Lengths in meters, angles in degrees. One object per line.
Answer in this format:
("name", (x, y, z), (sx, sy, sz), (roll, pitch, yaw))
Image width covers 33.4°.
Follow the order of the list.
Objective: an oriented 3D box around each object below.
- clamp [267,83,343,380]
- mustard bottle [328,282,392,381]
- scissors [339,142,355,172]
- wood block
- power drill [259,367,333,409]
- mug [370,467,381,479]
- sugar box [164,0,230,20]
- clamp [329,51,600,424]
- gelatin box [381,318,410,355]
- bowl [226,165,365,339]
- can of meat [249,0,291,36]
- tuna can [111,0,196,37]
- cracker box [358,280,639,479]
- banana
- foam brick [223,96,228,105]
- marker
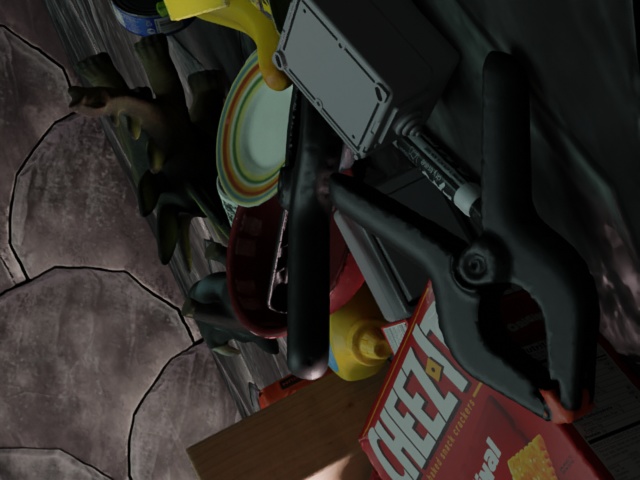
("clamp", (-0.010, -0.028, 0.688), (0.165, 0.036, 0.210), (-155, 69, -80))
("mustard bottle", (0.021, 0.075, 0.964), (0.192, 0.058, 0.096), (-154, 55, -70))
("scissors", (0.016, -0.121, 0.694), (0.202, 0.016, 0.096), (103, 150, -57))
("wood block", (-0.008, 0.200, 0.993), (0.090, 0.206, 0.091), (53, 164, 40))
("power drill", (-0.013, 0.209, 1.134), (0.188, 0.184, 0.057), (-121, 8, -65))
("mug", (0.092, 0.240, 0.949), (0.117, 0.093, 0.081), (19, 125, 12))
("sugar box", (-0.091, -0.227, 0.713), (0.176, 0.048, 0.093), (-99, -7, -56))
("clamp", (0.071, 0.010, 0.510), (0.120, 0.039, 0.171), (-28, 75, 40))
("gelatin box", (0.083, 0.090, 0.816), (0.073, 0.030, 0.089), (64, 167, 4))
("bowl", (-0.005, 0.001, 0.824), (0.055, 0.162, 0.162), (17, -160, -36))
("can of meat", (-0.023, -0.180, 0.640), (0.084, 0.057, 0.102), (-129, 19, -54))
("tuna can", (-0.154, -0.231, 0.998), (0.086, 0.086, 0.034), (57, 168, 27))
("cracker box", (0.115, 0.135, 0.567), (0.214, 0.072, 0.164), (55, 143, 33))
("banana", (-0.050, -0.154, 0.776), (0.198, 0.069, 0.037), (38, 164, 51))
("foam brick", (-0.042, -0.090, 0.905), (0.078, 0.053, 0.051), (60, 167, 19))
("marker", (0.075, -0.036, 0.620), (0.121, 0.020, 0.020), (51, 162, 44))
